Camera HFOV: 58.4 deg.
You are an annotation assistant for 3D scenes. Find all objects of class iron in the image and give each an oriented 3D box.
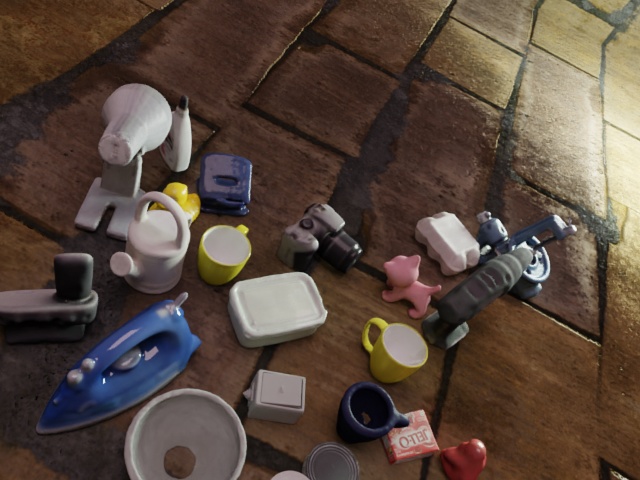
[{"bbox_3d":[-0.291,0.172,0.831,0.118,0.141,0.259,42,48,13],"label":"iron"}]

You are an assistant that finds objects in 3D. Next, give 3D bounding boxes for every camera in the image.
[{"bbox_3d":[0.010,0.004,1.138,0.136,0.100,0.143,39,47,10],"label":"camera"}]

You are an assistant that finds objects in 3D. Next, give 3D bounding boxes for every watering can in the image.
[{"bbox_3d":[-0.270,0.003,0.947,0.101,0.194,0.173,19,47,-9],"label":"watering can"}]

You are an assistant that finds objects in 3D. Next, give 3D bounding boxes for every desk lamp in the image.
[{"bbox_3d":[-0.349,-0.145,1.023,0.118,0.213,0.203,15,48,-11],"label":"desk lamp"}]

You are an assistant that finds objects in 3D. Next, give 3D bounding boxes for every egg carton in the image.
[{"bbox_3d":[0.285,0.007,1.281,0.107,0.069,0.150,-19,62,-35],"label":"egg carton"}]

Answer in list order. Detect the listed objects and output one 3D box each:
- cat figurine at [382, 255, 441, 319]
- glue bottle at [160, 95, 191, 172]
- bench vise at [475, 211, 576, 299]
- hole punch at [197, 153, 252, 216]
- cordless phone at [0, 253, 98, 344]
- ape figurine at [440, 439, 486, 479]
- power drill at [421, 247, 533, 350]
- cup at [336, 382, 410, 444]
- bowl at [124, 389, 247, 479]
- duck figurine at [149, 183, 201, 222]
[{"bbox_3d":[0.178,0.081,1.137,0.128,0.117,0.067,29,46,1],"label":"cat figurine"},{"bbox_3d":[-0.283,-0.220,1.144,0.037,0.173,0.078,-23,64,-36],"label":"glue bottle"},{"bbox_3d":[0.433,0.007,1.245,0.207,0.219,0.122,34,47,6],"label":"bench vise"},{"bbox_3d":[-0.190,-0.111,1.151,0.109,0.091,0.101,5,50,-20],"label":"hole punch"},{"bbox_3d":[-0.401,0.070,0.837,0.148,0.185,0.094,-2,53,-26],"label":"cordless phone"},{"bbox_3d":[0.245,0.361,0.949,0.078,0.092,0.076,22,47,-6],"label":"ape figurine"},{"bbox_3d":[0.289,0.116,1.095,0.230,0.208,0.075,-27,66,-38],"label":"power drill"},{"bbox_3d":[0.077,0.293,0.928,0.118,0.095,0.091,18,47,-9],"label":"cup"},{"bbox_3d":[-0.193,0.303,0.812,0.168,0.074,0.167,13,48,-14],"label":"bowl"},{"bbox_3d":[-0.272,-0.073,1.085,0.105,0.086,0.077,-23,64,-37],"label":"duck figurine"}]
